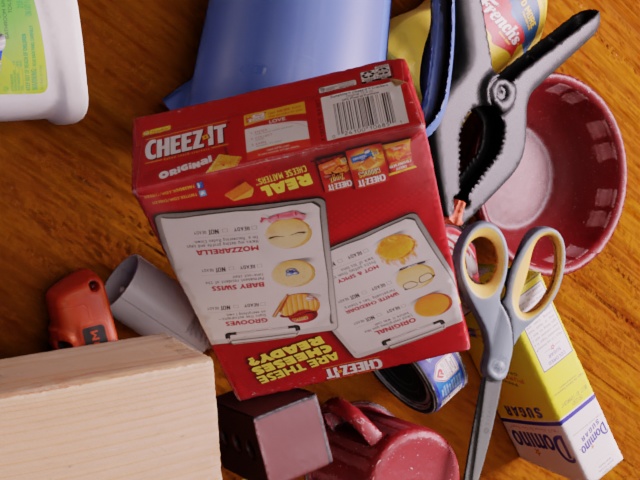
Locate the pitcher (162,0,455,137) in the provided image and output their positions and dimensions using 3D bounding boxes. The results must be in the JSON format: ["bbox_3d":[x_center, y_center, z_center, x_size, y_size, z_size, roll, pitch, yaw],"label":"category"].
[{"bbox_3d":[0.001,-0.174,0.716,0.149,0.145,0.243,13,82,-35],"label":"pitcher"}]

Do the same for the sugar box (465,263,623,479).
[{"bbox_3d":[0.165,0.104,0.843,0.048,0.093,0.176,-31,106,-21],"label":"sugar box"}]

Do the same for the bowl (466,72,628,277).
[{"bbox_3d":[0.172,-0.052,0.863,0.161,0.055,0.162,-1,92,-30],"label":"bowl"}]

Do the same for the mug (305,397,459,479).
[{"bbox_3d":[0.042,0.162,0.781,0.093,0.082,0.117,-39,110,-23],"label":"mug"}]

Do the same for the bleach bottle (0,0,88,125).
[{"bbox_3d":[-0.266,-0.106,0.608,0.250,0.068,0.102,-9,98,-27],"label":"bleach bottle"}]

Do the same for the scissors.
[{"bbox_3d":[0.111,0.074,0.755,0.096,0.016,0.201,29,82,-18],"label":"scissors"}]

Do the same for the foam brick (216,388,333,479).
[{"bbox_3d":[-0.036,0.132,0.739,0.051,0.078,0.053,-18,99,-27],"label":"foam brick"}]

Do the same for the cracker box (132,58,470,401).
[{"bbox_3d":[-0.004,0.001,0.662,0.164,0.072,0.213,-13,138,6],"label":"cracker box"}]

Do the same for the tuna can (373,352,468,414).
[{"bbox_3d":[0.067,0.087,0.791,0.033,0.086,0.086,-39,110,-21],"label":"tuna can"}]

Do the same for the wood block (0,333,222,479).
[{"bbox_3d":[-0.167,0.117,0.592,0.205,0.090,0.091,-8,99,-27],"label":"wood block"}]

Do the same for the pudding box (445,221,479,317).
[{"bbox_3d":[0.069,-0.001,0.790,0.113,0.039,0.090,34,34,-25],"label":"pudding box"}]

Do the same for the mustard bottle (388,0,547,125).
[{"bbox_3d":[0.122,-0.168,0.829,0.191,0.058,0.096,-44,114,-21],"label":"mustard bottle"}]

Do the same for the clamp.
[{"bbox_3d":[0.130,-0.110,0.782,0.164,0.036,0.210,14,88,-33],"label":"clamp"}]

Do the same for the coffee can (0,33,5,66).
[{"bbox_3d":[-0.222,-0.044,0.552,0.102,0.103,0.140,2,105,-30],"label":"coffee can"}]

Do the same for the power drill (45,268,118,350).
[{"bbox_3d":[-0.218,0.078,0.646,0.187,0.057,0.184,-18,104,-25],"label":"power drill"}]
